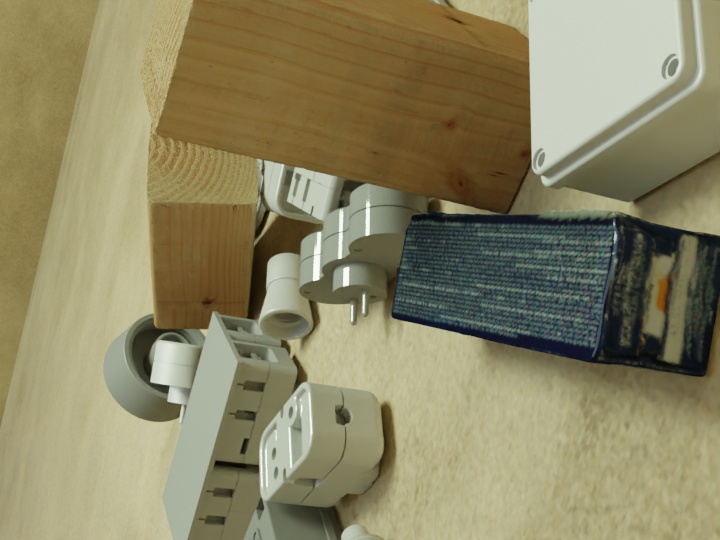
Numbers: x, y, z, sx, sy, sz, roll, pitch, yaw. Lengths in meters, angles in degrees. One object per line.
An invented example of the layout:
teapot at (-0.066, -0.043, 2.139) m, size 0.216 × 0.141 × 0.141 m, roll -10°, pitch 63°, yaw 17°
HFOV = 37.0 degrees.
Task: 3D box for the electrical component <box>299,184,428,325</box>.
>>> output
electrical component at (0.000, 0.000, 0.731) m, size 0.138 × 0.052 × 0.073 m, roll 141°, pitch 135°, yaw -58°

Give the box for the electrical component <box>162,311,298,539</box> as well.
electrical component at (-0.110, 0.144, 0.918) m, size 0.105 × 0.060 × 0.186 m, roll -131°, pitch 56°, yaw -63°

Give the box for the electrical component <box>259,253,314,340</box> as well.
electrical component at (-0.060, 0.019, 0.883) m, size 0.044 × 0.044 × 0.065 m, roll 126°, pitch 152°, yaw -46°

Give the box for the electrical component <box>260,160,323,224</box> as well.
electrical component at (-0.045, -0.089, 0.878) m, size 0.059 × 0.054 × 0.095 m, roll -157°, pitch 79°, yaw -67°

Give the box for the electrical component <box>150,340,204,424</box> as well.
electrical component at (-0.161, 0.109, 1.015) m, size 0.138 × 0.052 × 0.073 m, roll 61°, pitch -142°, yaw -82°

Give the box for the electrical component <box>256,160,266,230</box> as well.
electrical component at (-0.122, -0.076, 1.060) m, size 0.080 × 0.051 × 0.080 m, roll -169°, pitch 90°, yaw -68°

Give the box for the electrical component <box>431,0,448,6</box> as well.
electrical component at (0.026, -0.125, 0.720) m, size 0.108 × 0.056 × 0.108 m, roll -113°, pitch 40°, yaw -54°

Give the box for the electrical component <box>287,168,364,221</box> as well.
electrical component at (-0.014, -0.067, 0.798) m, size 0.089 × 0.050 × 0.055 m, roll -147°, pitch 70°, yaw -66°

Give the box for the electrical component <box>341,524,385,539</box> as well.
electrical component at (0.004, 0.180, 0.649) m, size 0.062 × 0.043 × 0.043 m, roll -118°, pitch 44°, yaw -58°

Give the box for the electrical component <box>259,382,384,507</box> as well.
electrical component at (-0.024, 0.119, 0.723) m, size 0.095 × 0.059 × 0.053 m, roll 127°, pitch 146°, yaw -47°

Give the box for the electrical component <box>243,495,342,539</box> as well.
electrical component at (-0.050, 0.229, 0.738) m, size 0.108 × 0.056 × 0.108 m, roll -116°, pitch 42°, yaw -56°

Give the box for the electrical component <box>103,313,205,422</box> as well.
electrical component at (-0.202, 0.095, 1.108) m, size 0.060 × 0.108 × 0.108 m, roll -44°, pitch 41°, yaw 45°

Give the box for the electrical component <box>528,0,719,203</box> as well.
electrical component at (0.126, -0.100, 0.470) m, size 0.109 × 0.056 × 0.108 m, roll 144°, pitch 133°, yaw -59°
